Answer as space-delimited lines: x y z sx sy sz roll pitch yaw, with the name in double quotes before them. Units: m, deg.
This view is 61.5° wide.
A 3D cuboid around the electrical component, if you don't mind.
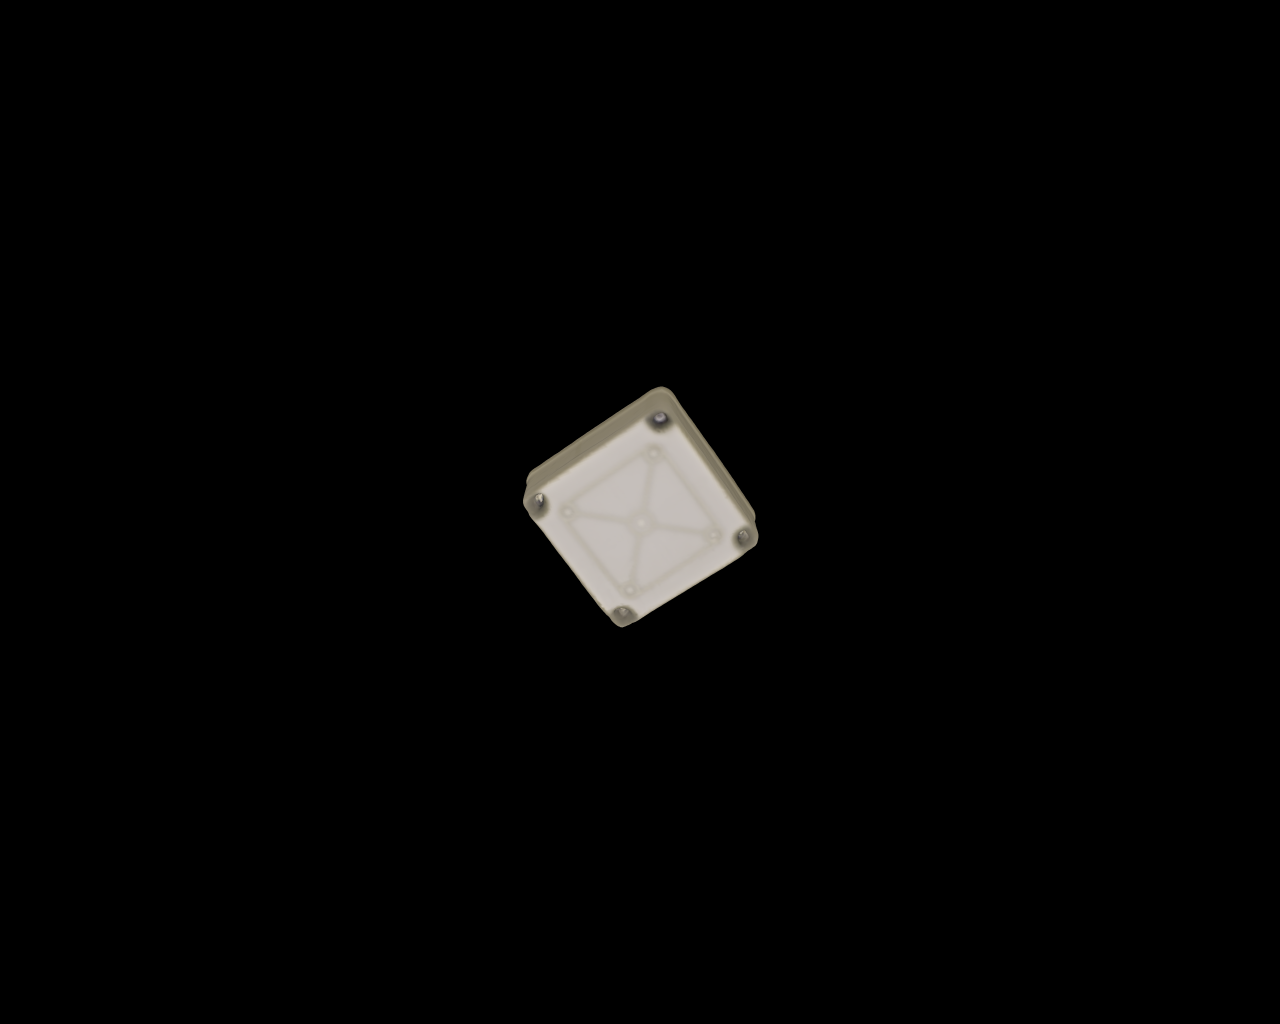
"electrical component" 0.001 -0.003 0.650 0.108 0.108 0.056 -33 16 11
